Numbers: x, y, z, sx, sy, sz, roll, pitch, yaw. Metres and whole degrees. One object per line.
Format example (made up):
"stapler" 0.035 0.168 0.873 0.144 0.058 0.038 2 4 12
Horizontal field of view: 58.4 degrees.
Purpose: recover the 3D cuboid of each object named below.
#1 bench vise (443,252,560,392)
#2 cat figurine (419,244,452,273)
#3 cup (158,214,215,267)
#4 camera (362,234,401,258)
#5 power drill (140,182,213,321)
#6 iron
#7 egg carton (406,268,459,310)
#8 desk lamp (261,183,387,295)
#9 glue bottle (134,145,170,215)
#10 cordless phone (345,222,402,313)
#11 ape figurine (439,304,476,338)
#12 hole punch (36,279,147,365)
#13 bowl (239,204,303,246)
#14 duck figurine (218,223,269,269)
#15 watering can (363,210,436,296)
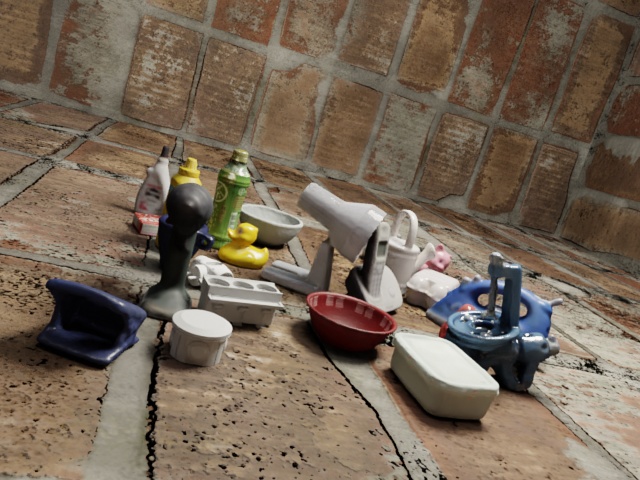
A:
"bench vise" 0.312 0.135 0.980 0.208 0.220 0.121 10 14 -27
"cat figurine" 0.281 0.059 1.489 0.128 0.118 0.067 15 13 -9
"cup" -0.247 0.014 1.049 0.117 0.095 0.092 22 14 23
"camera" 0.197 0.031 1.533 0.137 0.101 0.143 14 13 -13
"power drill" -0.209 0.010 0.863 0.076 0.208 0.229 14 13 -13
"iron" 0.358 0.143 1.179 0.257 0.141 0.119 21 14 19
"egg carton" 0.262 0.117 1.327 0.107 0.069 0.151 22 14 21
"desk lamp" 0.011 0.004 1.155 0.203 0.213 0.118 19 13 9
"glue bottle" -0.379 -0.137 1.338 0.078 0.173 0.037 16 13 -5
"cordless phone" 0.126 0.054 1.157 0.093 0.185 0.148 24 15 30
"ape figurine" 0.267 0.165 1.081 0.078 0.092 0.076 11 14 -23
"hole punch" -0.279 0.088 0.710 0.108 0.091 0.101 18 13 4
"bowl" -0.130 -0.030 1.430 0.167 0.075 0.167 16 13 -4
"duck figurine" -0.156 0.008 1.211 0.105 0.086 0.077 14 13 -12
"watering can" 0.187 0.024 1.340 0.173 0.194 0.100 5 18 -42
